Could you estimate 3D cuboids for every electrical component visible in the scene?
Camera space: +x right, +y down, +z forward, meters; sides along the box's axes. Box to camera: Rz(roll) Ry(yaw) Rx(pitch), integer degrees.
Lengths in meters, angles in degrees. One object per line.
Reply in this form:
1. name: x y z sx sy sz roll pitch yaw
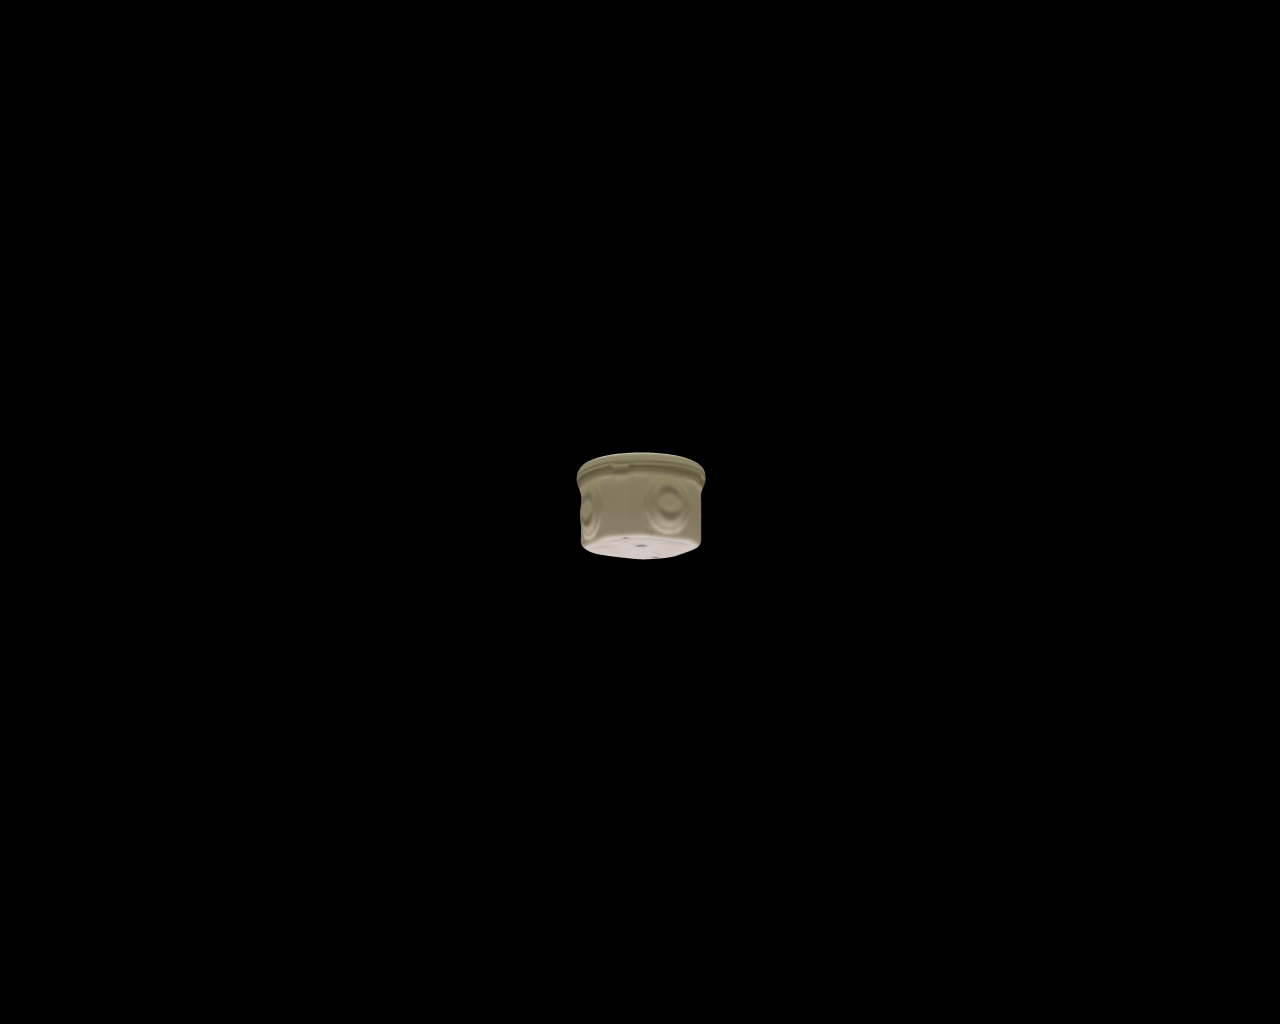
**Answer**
1. electrical component: 0.001 -0.003 0.650 0.080 0.051 0.080 0 -14 0
